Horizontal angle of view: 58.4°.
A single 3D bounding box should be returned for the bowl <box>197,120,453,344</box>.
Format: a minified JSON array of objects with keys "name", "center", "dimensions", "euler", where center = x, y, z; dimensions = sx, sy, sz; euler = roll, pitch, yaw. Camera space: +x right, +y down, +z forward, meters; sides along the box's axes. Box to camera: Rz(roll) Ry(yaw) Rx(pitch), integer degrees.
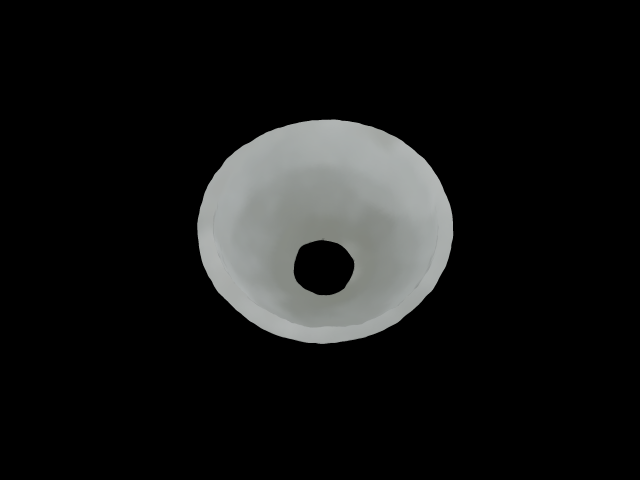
[{"name":"bowl","center":[0.004,0.001,0.400],"dimensions":[0.167,0.075,0.167],"euler":[0,60,0]}]
